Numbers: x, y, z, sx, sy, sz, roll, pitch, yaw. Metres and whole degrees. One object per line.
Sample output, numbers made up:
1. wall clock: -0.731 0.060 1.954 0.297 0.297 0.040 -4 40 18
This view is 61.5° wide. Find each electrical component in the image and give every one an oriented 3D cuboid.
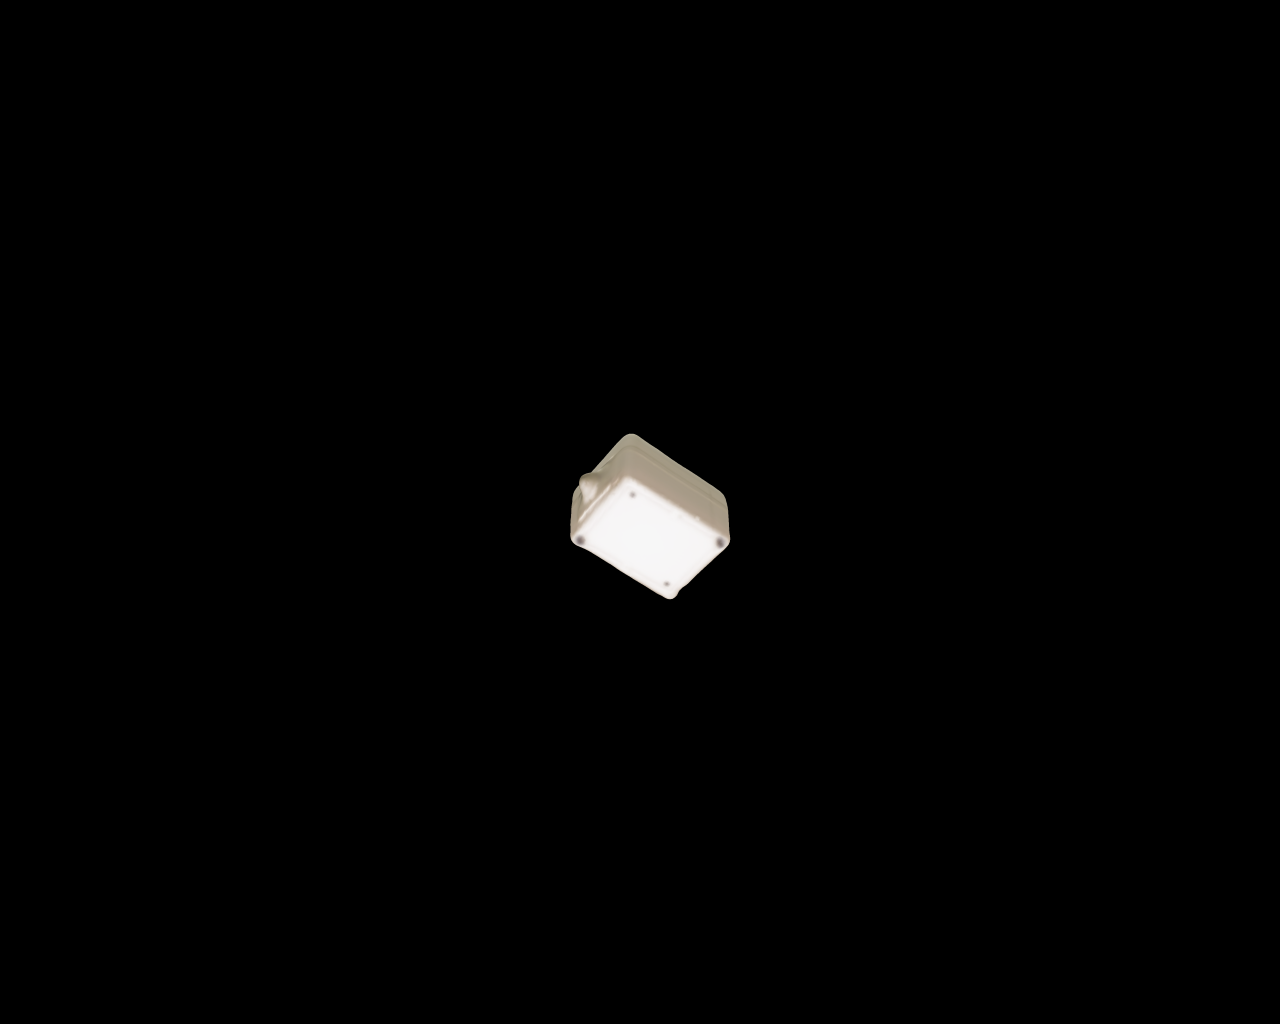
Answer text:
1. electrical component: 0.001 -0.003 0.650 0.096 0.061 0.061 33 29 -21
